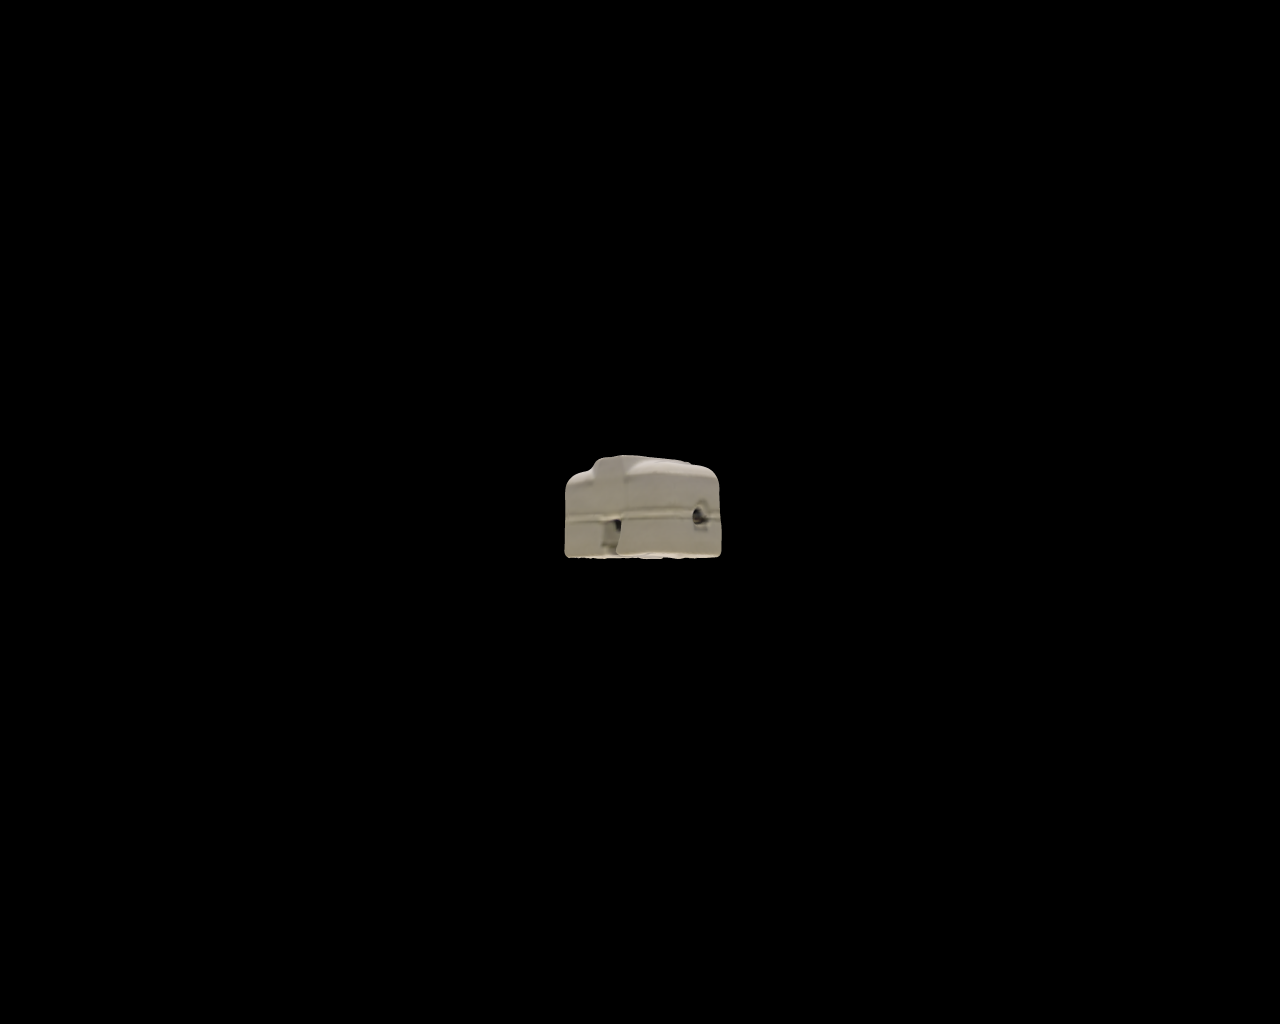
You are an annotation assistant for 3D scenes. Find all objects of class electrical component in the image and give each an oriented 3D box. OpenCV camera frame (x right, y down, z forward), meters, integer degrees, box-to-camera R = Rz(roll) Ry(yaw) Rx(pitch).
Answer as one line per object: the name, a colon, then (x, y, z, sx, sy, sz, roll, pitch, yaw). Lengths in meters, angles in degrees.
electrical component: (0.001, -0.003, 0.650, 0.095, 0.059, 0.054, -4, -6, 43)
